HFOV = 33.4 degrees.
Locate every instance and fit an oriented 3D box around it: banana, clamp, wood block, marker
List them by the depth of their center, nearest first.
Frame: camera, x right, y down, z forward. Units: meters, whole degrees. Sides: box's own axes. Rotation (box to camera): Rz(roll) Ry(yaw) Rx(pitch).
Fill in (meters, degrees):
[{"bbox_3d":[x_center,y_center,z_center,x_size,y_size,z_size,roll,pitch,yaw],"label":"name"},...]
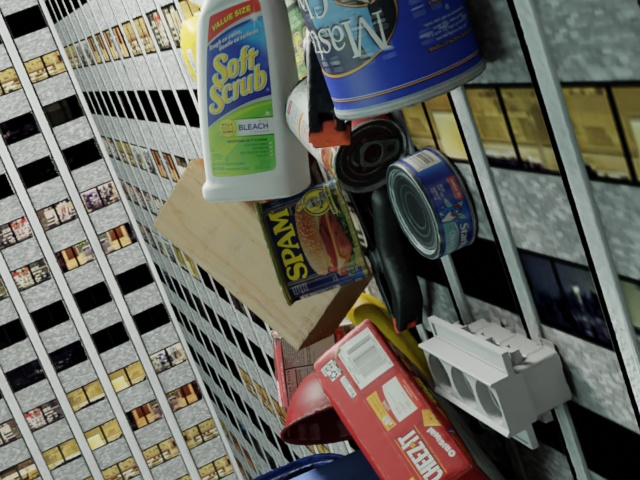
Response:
[{"bbox_3d":[0.006,-0.150,0.794,0.210,0.036,0.164,-88,-9,-51],"label":"clamp"},{"bbox_3d":[0.154,0.153,0.923,0.020,0.020,0.121,63,165,10],"label":"marker"},{"bbox_3d":[0.063,0.009,0.967,0.120,0.039,0.171,-123,12,-77],"label":"clamp"},{"bbox_3d":[-0.058,0.009,1.106,0.206,0.090,0.090,39,-159,16],"label":"wood block"},{"bbox_3d":[0.065,0.099,1.112,0.198,0.037,0.069,49,158,49],"label":"banana"}]

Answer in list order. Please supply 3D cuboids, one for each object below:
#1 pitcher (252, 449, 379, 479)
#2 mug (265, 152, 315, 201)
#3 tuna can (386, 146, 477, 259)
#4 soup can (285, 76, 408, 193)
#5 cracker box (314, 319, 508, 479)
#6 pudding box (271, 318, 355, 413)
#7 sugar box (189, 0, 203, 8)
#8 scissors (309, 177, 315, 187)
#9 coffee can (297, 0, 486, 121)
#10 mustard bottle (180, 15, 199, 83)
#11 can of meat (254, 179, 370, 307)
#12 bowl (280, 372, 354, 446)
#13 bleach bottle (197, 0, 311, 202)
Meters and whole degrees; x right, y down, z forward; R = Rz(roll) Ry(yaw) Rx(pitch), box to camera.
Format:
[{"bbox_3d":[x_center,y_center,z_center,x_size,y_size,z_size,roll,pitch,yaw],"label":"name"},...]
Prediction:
[{"bbox_3d":[0.024,0.290,1.146,0.149,0.242,0.145,63,165,12],"label":"pitcher"},{"bbox_3d":[-0.049,-0.091,1.077,0.081,0.117,0.093,33,120,3],"label":"mug"},{"bbox_3d":[0.087,-0.028,0.842,0.086,0.033,0.086,58,164,27],"label":"tuna can"},{"bbox_3d":[0.020,-0.094,0.906,0.102,0.068,0.068,50,159,47],"label":"soup can"},{"bbox_3d":[0.096,0.183,0.924,0.164,0.072,0.213,54,-176,37],"label":"cracker box"},{"bbox_3d":[0.005,0.138,1.197,0.039,0.113,0.090,-154,57,-69],"label":"pudding box"},{"bbox_3d":[-0.118,-0.290,1.126,0.176,0.048,0.093,-130,23,-57],"label":"sugar box"},{"bbox_3d":[-0.008,-0.062,1.157,0.202,0.016,0.096,44,154,54],"label":"scissors"},{"bbox_3d":[0.036,-0.160,0.677,0.103,0.102,0.140,25,137,68],"label":"coffee can"},{"bbox_3d":[-0.103,-0.205,1.177,0.096,0.058,0.192,70,165,-15],"label":"mustard bottle"},{"bbox_3d":[-0.007,0.001,1.007,0.057,0.084,0.102,65,-173,-79],"label":"can of meat"},{"bbox_3d":[0.031,0.167,1.130,0.162,0.162,0.055,99,160,-65],"label":"bowl"},{"bbox_3d":[-0.072,-0.163,0.964,0.068,0.103,0.251,-40,-55,-66],"label":"bleach bottle"}]
